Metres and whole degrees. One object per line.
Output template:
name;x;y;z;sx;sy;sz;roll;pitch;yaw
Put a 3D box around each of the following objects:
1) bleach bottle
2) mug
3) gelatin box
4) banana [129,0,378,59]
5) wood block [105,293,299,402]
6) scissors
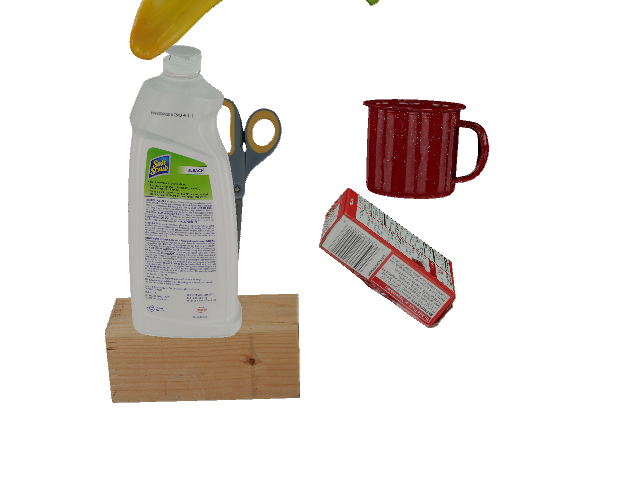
bleach bottle;-0.112;-0.040;0.912;0.102;0.251;0.068;1;25;-8
mug;0.094;-0.082;0.962;0.117;0.081;0.093;6;13;21
gelatin box;0.043;0.010;0.676;0.089;0.030;0.073;37;15;-6
banana;-0.044;-0.169;0.684;0.197;0.069;0.037;-22;-10;-32
wood block;-0.127;0.119;1.186;0.206;0.091;0.090;-1;23;-1
scissors;-0.079;-0.068;1.226;0.096;0.202;0.016;-11;-6;-15
